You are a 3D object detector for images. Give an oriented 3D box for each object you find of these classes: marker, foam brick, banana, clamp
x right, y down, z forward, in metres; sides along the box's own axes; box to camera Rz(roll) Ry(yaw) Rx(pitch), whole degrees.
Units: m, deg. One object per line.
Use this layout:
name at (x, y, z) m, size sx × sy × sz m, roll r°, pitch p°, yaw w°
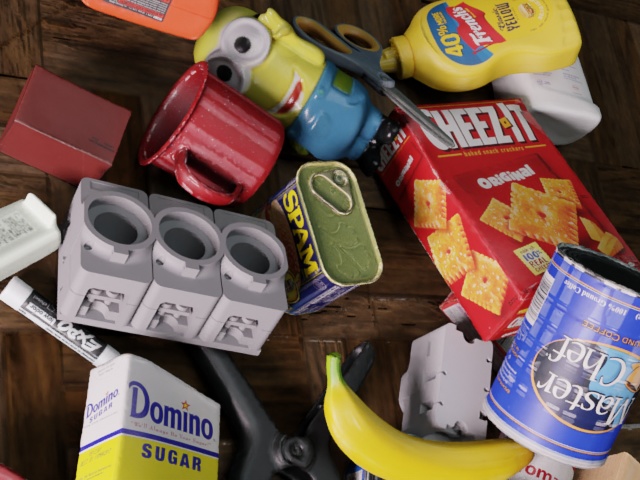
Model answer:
marker at (-0.168, 0.068, 0.742) m, size 0.121 × 0.020 × 0.020 m, roll 38°, pitch 53°, yaw -13°
foam brick at (-0.187, -0.080, 0.780) m, size 0.078 × 0.051 × 0.053 m, roll 26°, pitch 57°, yaw -21°
banana at (0.075, 0.152, 0.796) m, size 0.197 × 0.037 × 0.069 m, roll 27°, pitch 96°, yaw -24°
clamp at (-0.017, 0.155, 0.790) m, size 0.164 × 0.036 × 0.210 m, roll 5°, pitch 63°, yaw -30°

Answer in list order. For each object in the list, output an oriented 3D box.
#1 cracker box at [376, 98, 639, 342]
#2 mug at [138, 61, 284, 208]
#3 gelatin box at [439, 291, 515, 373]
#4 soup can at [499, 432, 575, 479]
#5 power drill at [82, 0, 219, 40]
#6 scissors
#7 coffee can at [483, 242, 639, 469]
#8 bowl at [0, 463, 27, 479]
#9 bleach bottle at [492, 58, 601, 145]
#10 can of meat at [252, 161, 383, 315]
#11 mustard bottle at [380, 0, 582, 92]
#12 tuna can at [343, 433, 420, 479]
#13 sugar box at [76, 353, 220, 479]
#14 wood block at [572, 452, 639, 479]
cracker box at (0.163, -0.026, 0.942) m, size 0.163 × 0.072 × 0.214 m, roll -9°, pitch 57°, yaw -36°
mug at (-0.082, -0.070, 0.816) m, size 0.081 × 0.093 × 0.117 m, roll 32°, pitch 32°, yaw -24°
gelatin box at (0.158, 0.066, 0.954) m, size 0.089 × 0.030 × 0.073 m, roll 48°, pitch 53°, yaw -6°
soup can at (0.178, 0.185, 0.888) m, size 0.068 × 0.069 × 0.102 m, roll 37°, pitch 54°, yaw -14°
power drill at (-0.121, -0.241, 0.864) m, size 0.184 × 0.057 × 0.187 m, roll 14°, pitch 41°, yaw -19°
scissors at (0.060, -0.145, 0.945) m, size 0.202 × 0.016 × 0.096 m, roll 37°, pitch 33°, yaw 20°
coffee can at (0.199, 0.087, 0.811) m, size 0.102 × 0.140 × 0.103 m, roll 21°, pitch 14°, yaw -6°
bowl at (-0.225, 0.207, 0.615) m, size 0.161 × 0.055 × 0.162 m, roll 14°, pitch 61°, yaw -28°
bleach bottle at (0.215, -0.226, 1.109) m, size 0.102 × 0.068 × 0.251 m, roll 7°, pitch 63°, yaw -29°
can of meat at (-0.006, 0.001, 0.841) m, size 0.057 × 0.084 × 0.102 m, roll -6°, pitch 72°, yaw -35°
mustard bottle at (0.142, -0.189, 1.014) m, size 0.191 × 0.058 × 0.096 m, roll -15°, pitch 64°, yaw -7°
tuna can at (0.062, 0.194, 0.827) m, size 0.086 × 0.034 × 0.086 m, roll 14°, pitch 61°, yaw -28°
sugar box at (-0.109, 0.167, 0.678) m, size 0.093 × 0.048 × 0.176 m, roll 39°, pitch 37°, yaw -38°
wood block at (0.213, 0.285, 0.849) m, size 0.090 × 0.091 × 0.205 m, roll 41°, pitch 52°, yaw -11°
